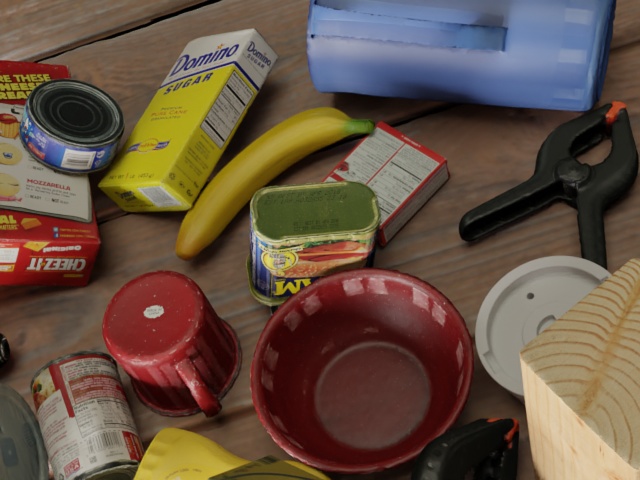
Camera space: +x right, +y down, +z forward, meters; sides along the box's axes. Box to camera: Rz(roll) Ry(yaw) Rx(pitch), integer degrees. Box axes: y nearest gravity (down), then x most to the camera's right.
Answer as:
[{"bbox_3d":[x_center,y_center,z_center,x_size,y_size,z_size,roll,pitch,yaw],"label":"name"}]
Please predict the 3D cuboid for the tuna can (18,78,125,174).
[{"bbox_3d":[-0.211,-0.098,0.911,0.086,0.034,0.086,15,44,-16],"label":"tuna can"}]

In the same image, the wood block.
[{"bbox_3d":[0.185,0.115,0.637,0.090,0.206,0.090,-37,56,-10],"label":"wood block"}]

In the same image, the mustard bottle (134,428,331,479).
[{"bbox_3d":[-0.038,0.197,0.731,0.192,0.058,0.096,11,68,20],"label":"mustard bottle"}]

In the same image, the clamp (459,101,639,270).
[{"bbox_3d":[0.188,-0.043,0.841,0.120,0.039,0.171,19,60,18],"label":"clamp"}]

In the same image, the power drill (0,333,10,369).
[{"bbox_3d":[-0.346,0.044,0.912,0.184,0.057,0.187,-7,55,6],"label":"power drill"}]

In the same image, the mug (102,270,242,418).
[{"bbox_3d":[-0.109,0.084,0.809,0.093,0.081,0.117,-30,55,-6],"label":"mug"}]

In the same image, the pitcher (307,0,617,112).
[{"bbox_3d":[0.114,-0.173,0.885,0.243,0.145,0.149,10,58,17],"label":"pitcher"}]

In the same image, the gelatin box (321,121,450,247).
[{"bbox_3d":[0.052,-0.047,0.884,0.073,0.030,0.089,34,71,29],"label":"gelatin box"}]

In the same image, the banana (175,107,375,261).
[{"bbox_3d":[-0.049,-0.058,0.903,0.197,0.037,0.070,-37,28,-4],"label":"banana"}]

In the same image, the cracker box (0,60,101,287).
[{"bbox_3d":[-0.288,-0.061,0.916,0.164,0.072,0.214,1,50,-26],"label":"cracker box"}]

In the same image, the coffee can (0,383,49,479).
[{"bbox_3d":[-0.285,0.172,0.775,0.140,0.102,0.103,-18,55,12],"label":"coffee can"}]

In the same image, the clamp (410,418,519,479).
[{"bbox_3d":[0.080,0.202,0.679,0.036,0.164,0.209,-8,28,44],"label":"clamp"}]

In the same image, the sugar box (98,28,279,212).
[{"bbox_3d":[-0.115,-0.106,0.939,0.094,0.048,0.176,0,56,43],"label":"sugar box"}]

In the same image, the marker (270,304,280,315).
[{"bbox_3d":[-0.037,0.026,0.866,0.020,0.020,0.121,-16,55,4],"label":"marker"}]

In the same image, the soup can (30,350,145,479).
[{"bbox_3d":[-0.171,0.143,0.795,0.068,0.068,0.102,-25,56,-3],"label":"soup can"}]

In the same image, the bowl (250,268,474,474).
[{"bbox_3d":[0.034,0.102,0.776,0.162,0.055,0.162,-7,56,10],"label":"bowl"}]

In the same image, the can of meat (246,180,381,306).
[{"bbox_3d":[-0.005,0.001,0.820,0.102,0.084,0.057,-5,55,-8],"label":"can of meat"}]
